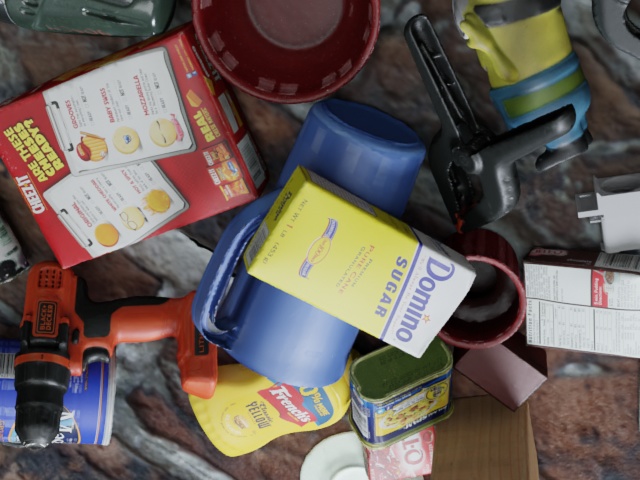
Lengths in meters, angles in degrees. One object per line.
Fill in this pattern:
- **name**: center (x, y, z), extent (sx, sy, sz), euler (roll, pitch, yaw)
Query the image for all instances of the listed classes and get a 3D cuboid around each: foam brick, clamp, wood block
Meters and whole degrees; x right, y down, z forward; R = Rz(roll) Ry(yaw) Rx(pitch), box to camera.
- **foam brick**: center (0.171, 0.114, 1.018), extent (0.078, 0.053, 0.051), euler (37, 114, -6)
- **clamp**: center (0.126, -0.086, 0.905), extent (0.165, 0.036, 0.210), euler (43, 154, 21)
- **clamp**: center (0.257, -0.218, 0.862), extent (0.120, 0.039, 0.171), euler (-29, 110, 39)
- **wood block**: center (0.155, 0.235, 0.989), extent (0.090, 0.206, 0.091), euler (-8, 111, 13)

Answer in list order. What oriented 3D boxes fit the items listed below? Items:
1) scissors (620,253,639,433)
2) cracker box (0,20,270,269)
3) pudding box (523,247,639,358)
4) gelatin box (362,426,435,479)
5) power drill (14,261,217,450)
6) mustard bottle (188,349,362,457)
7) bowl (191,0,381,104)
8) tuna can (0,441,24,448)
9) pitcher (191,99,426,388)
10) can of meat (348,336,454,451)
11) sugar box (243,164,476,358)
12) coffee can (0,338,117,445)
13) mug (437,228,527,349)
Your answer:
- **scissors**: center (0.293, 0.094, 1.008), extent (0.096, 0.016, 0.202), euler (15, 115, 5)
- **cracker box**: center (-0.175, -0.087, 0.982), extent (0.214, 0.072, 0.164), euler (-19, 108, 18)
- **pudding box**: center (0.244, 0.057, 0.976), extent (0.114, 0.039, 0.090), euler (6, 116, 27)
- **gelatin box**: center (0.078, 0.197, 1.071), extent (0.073, 0.030, 0.089), euler (-10, 112, -5)
- **power drill**: center (-0.192, 0.110, 1.011), extent (0.187, 0.184, 0.057), euler (4, 153, -12)
- **mustard bottle**: center (-0.028, 0.150, 1.065), extent (0.192, 0.058, 0.096), euler (-20, 114, 17)
- **bowl**: center (-0.026, -0.201, 0.914), extent (0.162, 0.055, 0.162), euler (4, 114, 8)
- **tuna can**: center (-0.326, 0.177, 1.143), extent (0.086, 0.033, 0.086), euler (4, 114, 8)
- **pitcher**: center (-0.006, 0.001, 0.955), extent (0.145, 0.149, 0.243), euler (24, 112, 5)
- **can of meat**: center (0.076, 0.140, 1.005), extent (0.102, 0.057, 0.084), euler (-23, 142, -14)
- **sugar box**: center (0.034, 0.021, 0.882), extent (0.176, 0.048, 0.093), euler (28, 106, -19)
- **coffee can**: center (-0.278, 0.151, 1.063), extent (0.140, 0.103, 0.103), euler (4, 115, -14)
- **mug**: center (0.130, 0.035, 0.975), extent (0.117, 0.081, 0.093), euler (22, 115, 0)
